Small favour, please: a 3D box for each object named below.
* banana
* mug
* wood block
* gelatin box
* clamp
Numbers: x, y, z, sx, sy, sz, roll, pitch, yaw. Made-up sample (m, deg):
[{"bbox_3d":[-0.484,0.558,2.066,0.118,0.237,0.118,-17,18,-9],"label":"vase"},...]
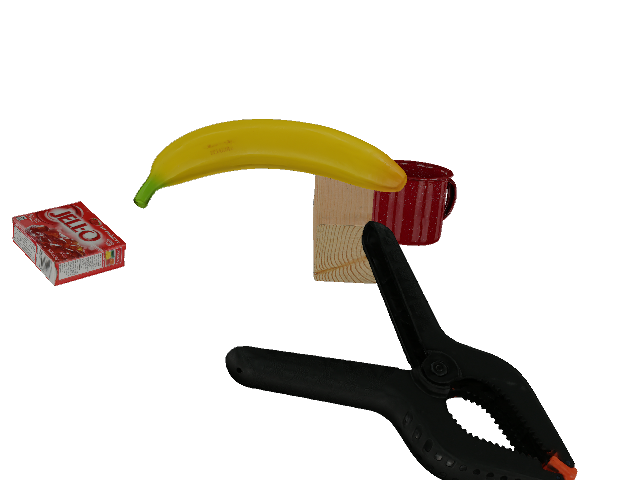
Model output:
[{"bbox_3d":[-0.038,-0.059,0.786,0.197,0.069,0.037,-5,-21,-2],"label":"banana"},{"bbox_3d":[0.111,-0.044,1.235,0.117,0.081,0.093,-9,21,-38],"label":"mug"},{"bbox_3d":[0.036,-0.028,1.533,0.091,0.090,0.206,3,27,-3],"label":"wood block"},{"bbox_3d":[-0.236,0.001,0.996,0.073,0.030,0.089,-16,40,-36],"label":"gelatin box"},{"bbox_3d":[0.056,0.090,0.648,0.164,0.210,0.036,-34,-22,-37],"label":"clamp"}]
